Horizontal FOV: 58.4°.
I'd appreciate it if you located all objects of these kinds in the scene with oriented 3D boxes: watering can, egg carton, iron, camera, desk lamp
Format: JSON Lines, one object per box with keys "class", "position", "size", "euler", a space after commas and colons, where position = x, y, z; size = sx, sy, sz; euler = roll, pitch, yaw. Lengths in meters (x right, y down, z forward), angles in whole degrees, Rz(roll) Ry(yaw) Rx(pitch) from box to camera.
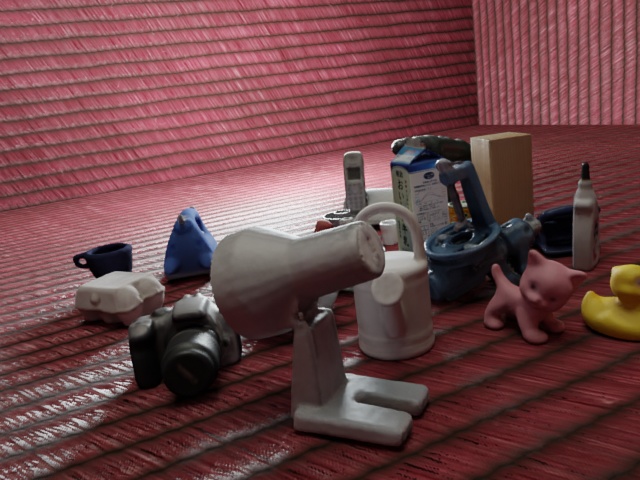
{"class": "watering can", "position": [0.092, 0.049, 0.733], "size": [0.101, 0.194, 0.172], "euler": [-11, 15, -12]}
{"class": "egg carton", "position": [-0.351, 0.101, 1.001], "size": [0.149, 0.069, 0.107], "euler": [1, 17, 29]}
{"class": "iron", "position": [-0.274, -0.009, 1.236], "size": [0.118, 0.141, 0.258], "euler": [-9, 15, -4]}
{"class": "camera", "position": [-0.177, 0.134, 0.728], "size": [0.143, 0.101, 0.136], "euler": [-8, 15, -3]}
{"class": "desk lamp", "position": [-0.001, 0.085, 0.604], "size": [0.202, 0.214, 0.118], "euler": [0, 17, 27]}

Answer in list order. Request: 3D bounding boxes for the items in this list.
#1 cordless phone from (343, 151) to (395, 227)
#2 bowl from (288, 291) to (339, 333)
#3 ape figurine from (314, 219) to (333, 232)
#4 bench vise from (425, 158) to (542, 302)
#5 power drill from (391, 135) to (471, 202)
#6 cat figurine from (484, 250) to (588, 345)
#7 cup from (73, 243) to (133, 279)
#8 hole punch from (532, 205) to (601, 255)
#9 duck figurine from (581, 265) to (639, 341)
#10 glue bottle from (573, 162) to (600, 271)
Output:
{"class": "cordless phone", "position": [0.124, -0.124, 1.385], "size": [0.147, 0.185, 0.094], "euler": [-5, 15, 10]}
{"class": "bowl", "position": [-0.047, 0.094, 0.867], "size": [0.167, 0.075, 0.167], "euler": [-7, 15, 2]}
{"class": "ape figurine", "position": [0.010, 0.004, 1.143], "size": [0.076, 0.092, 0.078], "euler": [1, 17, 28]}
{"class": "bench vise", "position": [0.243, -0.028, 0.896], "size": [0.208, 0.220, 0.121], "euler": [-18, 18, -35]}
{"class": "power drill", "position": [0.274, -0.149, 1.358], "size": [0.230, 0.208, 0.075], "euler": [-16, 17, -27]}
{"class": "cat figurine", "position": [0.272, 0.064, 0.736], "size": [0.067, 0.118, 0.127], "euler": [-17, 18, -32]}
{"class": "cup", "position": [-0.423, 0.063, 1.133], "size": [0.117, 0.095, 0.091], "euler": [-7, 15, 1]}
{"class": "hole punch", "position": [0.443, -0.027, 1.046], "size": [0.108, 0.091, 0.101], "euler": [-7, 15, 3]}
{"class": "duck figurine", "position": [0.381, 0.072, 0.714], "size": [0.078, 0.086, 0.104], "euler": [-21, 20, -41]}
{"class": "glue bottle", "position": [0.436, -0.042, 0.942], "size": [0.037, 0.173, 0.078], "euler": [2, 18, 31]}
